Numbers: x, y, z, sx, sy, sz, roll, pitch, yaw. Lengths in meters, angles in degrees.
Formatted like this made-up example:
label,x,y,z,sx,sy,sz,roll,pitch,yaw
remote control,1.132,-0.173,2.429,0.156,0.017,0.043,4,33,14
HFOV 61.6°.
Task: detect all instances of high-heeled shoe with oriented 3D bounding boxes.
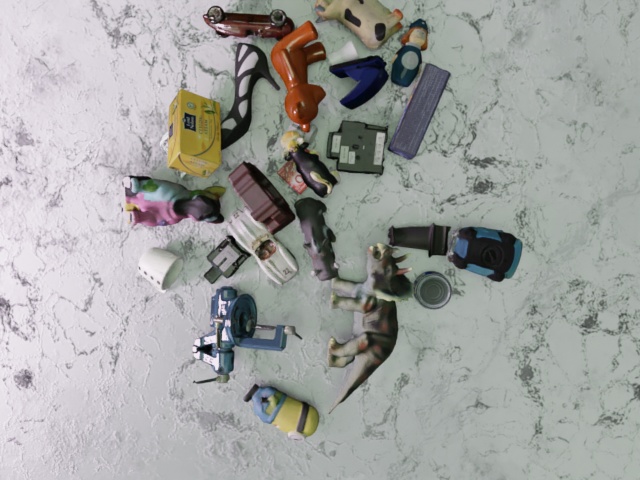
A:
label,x,y,z,sx,sy,sz,roll,pitch,yaw
high-heeled shoe,-0.201,-0.320,1.206,0.249,0.086,0.145,-45,85,2

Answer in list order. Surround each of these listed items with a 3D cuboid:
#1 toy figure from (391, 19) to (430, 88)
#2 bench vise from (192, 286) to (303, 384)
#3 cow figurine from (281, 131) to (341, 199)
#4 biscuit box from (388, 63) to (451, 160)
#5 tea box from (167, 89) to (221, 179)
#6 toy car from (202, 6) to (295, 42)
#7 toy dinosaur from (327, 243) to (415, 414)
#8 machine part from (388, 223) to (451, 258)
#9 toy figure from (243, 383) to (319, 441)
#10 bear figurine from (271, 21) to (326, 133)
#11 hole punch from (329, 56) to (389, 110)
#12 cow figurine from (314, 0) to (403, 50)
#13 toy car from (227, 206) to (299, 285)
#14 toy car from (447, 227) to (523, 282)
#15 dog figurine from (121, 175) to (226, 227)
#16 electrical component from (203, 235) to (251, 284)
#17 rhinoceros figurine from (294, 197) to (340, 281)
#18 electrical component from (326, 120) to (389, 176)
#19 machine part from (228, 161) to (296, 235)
label,x,y,z,sx,sy,sz,roll,pitch,yaw
toy figure,0.204,-0.415,1.184,0.064,0.058,0.154,18,94,-36
bench vise,-0.169,0.217,1.206,0.241,0.128,0.223,1,74,22
cow figurine,-0.030,-0.165,1.162,0.068,0.098,0.167,-42,92,12
biscuit box,0.217,-0.280,1.188,0.063,0.059,0.202,23,94,0
tea box,-0.270,-0.228,1.156,0.098,0.068,0.169,12,59,-36
toy car,-0.157,-0.470,1.185,0.202,0.089,0.053,4,90,2
toy dinosaur,0.113,0.193,1.203,0.192,0.131,0.404,3,100,4
machine part,0.223,-0.002,1.217,0.139,0.039,0.084,7,100,2
toy figure,-0.087,0.392,1.242,0.180,0.082,0.089,34,97,3
bear figurine,-0.031,-0.342,1.151,0.132,0.120,0.196,-25,70,8
hole punch,0.091,-0.340,1.161,0.116,0.142,0.092,-12,91,18
cow figurine,0.073,-0.496,1.173,0.195,0.085,0.127,43,88,3
toy car,-0.130,0.012,1.231,0.073,0.056,0.201,-41,91,5
toy car,0.348,0.024,1.177,0.162,0.103,0.109,11,97,-7
dog figurine,-0.327,-0.085,1.220,0.219,0.192,0.108,1,98,-29
electrical component,-0.226,0.052,1.245,0.119,0.048,0.075,-42,90,4
rhinoceros figurine,-0.002,-0.004,1.196,0.073,0.112,0.190,-16,85,2
electrical component,0.082,-0.206,1.204,0.134,0.058,0.114,8,92,3
machine part,-0.127,-0.092,1.171,0.056,0.179,0.179,-39,91,9
